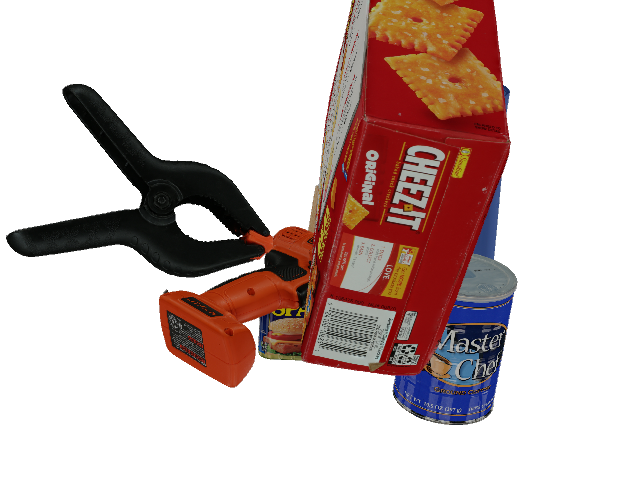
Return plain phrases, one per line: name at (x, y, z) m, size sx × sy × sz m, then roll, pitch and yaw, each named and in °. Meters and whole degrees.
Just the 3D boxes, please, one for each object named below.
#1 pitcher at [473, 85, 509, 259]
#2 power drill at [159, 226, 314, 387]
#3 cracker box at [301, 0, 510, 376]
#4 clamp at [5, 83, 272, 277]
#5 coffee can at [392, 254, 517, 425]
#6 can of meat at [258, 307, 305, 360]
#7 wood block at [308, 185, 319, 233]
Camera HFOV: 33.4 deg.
pitcher at (0.145, -0.058, 1.193) m, size 0.149 × 0.243 × 0.145 m, roll -5°, pitch 22°, yaw -10°
power drill at (-0.024, 0.054, 0.888) m, size 0.187 × 0.057 × 0.185 m, roll -24°, pitch 29°, yaw -37°
cracker box at (0.042, -0.061, 0.563) m, size 0.072 × 0.164 × 0.213 m, roll 10°, pitch 44°, yaw -4°
clamp at (-0.113, -0.034, 0.712) m, size 0.171 × 0.120 × 0.039 m, roll 13°, pitch -9°, yaw -19°
coffee can at (0.130, 0.094, 1.046) m, size 0.103 × 0.140 × 0.103 m, roll 5°, pitch 23°, yaw -2°
can of meat at (-0.024, 0.094, 1.261) m, size 0.102 × 0.084 × 0.057 m, roll 3°, pitch 14°, yaw -4°
wood block at (0.029, -0.006, 1.650) m, size 0.091 × 0.090 × 0.206 m, roll 3°, pitch 24°, yaw 2°
